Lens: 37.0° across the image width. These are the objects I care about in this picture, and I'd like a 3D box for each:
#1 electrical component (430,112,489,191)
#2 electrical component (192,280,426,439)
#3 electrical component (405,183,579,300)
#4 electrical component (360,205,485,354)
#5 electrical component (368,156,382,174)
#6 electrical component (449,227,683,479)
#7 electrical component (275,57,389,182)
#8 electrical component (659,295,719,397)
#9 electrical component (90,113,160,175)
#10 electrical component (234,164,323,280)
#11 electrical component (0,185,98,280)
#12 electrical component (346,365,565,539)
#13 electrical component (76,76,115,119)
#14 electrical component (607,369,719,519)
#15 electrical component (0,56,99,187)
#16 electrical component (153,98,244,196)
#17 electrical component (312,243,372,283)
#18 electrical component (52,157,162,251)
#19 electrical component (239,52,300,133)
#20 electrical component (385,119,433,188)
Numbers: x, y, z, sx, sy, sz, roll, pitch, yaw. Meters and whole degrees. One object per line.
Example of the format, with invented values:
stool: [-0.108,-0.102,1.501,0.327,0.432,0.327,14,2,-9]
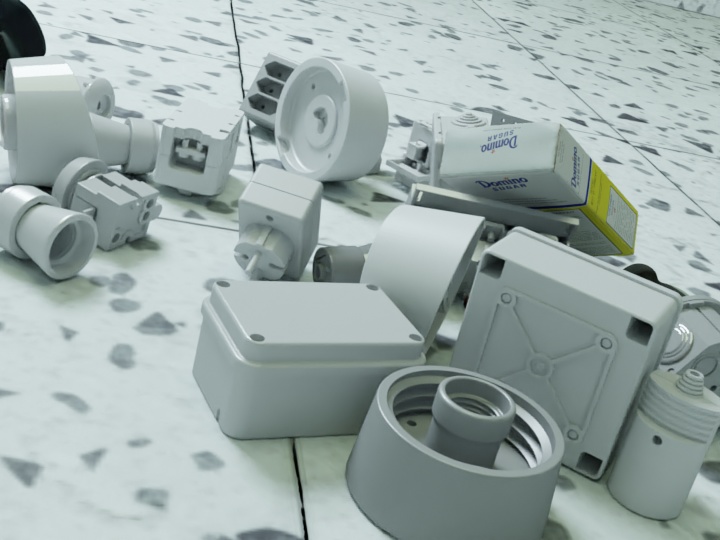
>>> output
electrical component: [0.084,-0.078,0.902,0.048,0.099,0.099,2,23,2]
electrical component: [-0.029,0.048,0.602,0.113,0.057,0.078,2,26,-27]
electrical component: [0.090,-0.014,0.794,0.121,0.078,0.063,12,53,-6]
electrical component: [0.041,0.007,0.683,0.064,0.099,0.099,17,23,21]
electrical component: [0.004,-0.118,1.008,0.040,0.046,0.040,12,23,-5]
electrical component: [0.115,0.047,0.625,0.109,0.108,0.056,25,28,23]
electrical component: [-0.020,-0.129,0.948,0.060,0.108,0.108,3,25,-39]
electrical component: [0.213,0.061,0.690,0.080,0.080,0.051,5,30,-21]
electrical component: [-0.191,-0.100,0.853,0.055,0.045,0.045,4,26,-25]
electrical component: [-0.062,-0.019,0.734,0.047,0.065,0.076,18,53,8]
electrical component: [-0.201,-0.025,0.679,0.055,0.045,0.045,26,26,26]
electrical component: [0.052,0.090,0.549,0.108,0.060,0.108,13,24,-6]
electrical component: [-0.247,-0.147,0.929,0.062,0.048,0.048,15,22,18]
electrical component: [0.170,0.091,0.591,0.043,0.081,0.043,12,23,-5]
electrical component: [-0.228,-0.107,0.786,0.064,0.099,0.099,-3,28,-23]
electrical component: [-0.130,-0.097,0.868,0.050,0.055,0.089,14,23,-1]
electrical component: [0.000,0.000,0.748,0.065,0.044,0.044,-3,29,-26]
electrical component: [-0.178,-0.047,0.743,0.055,0.048,0.066,31,27,15]
electrical component: [-0.070,-0.163,1.053,0.047,0.065,0.077,26,-3,24]
electrical component: [0.069,-0.107,0.999,0.081,0.063,0.042,-11,35,-46]
